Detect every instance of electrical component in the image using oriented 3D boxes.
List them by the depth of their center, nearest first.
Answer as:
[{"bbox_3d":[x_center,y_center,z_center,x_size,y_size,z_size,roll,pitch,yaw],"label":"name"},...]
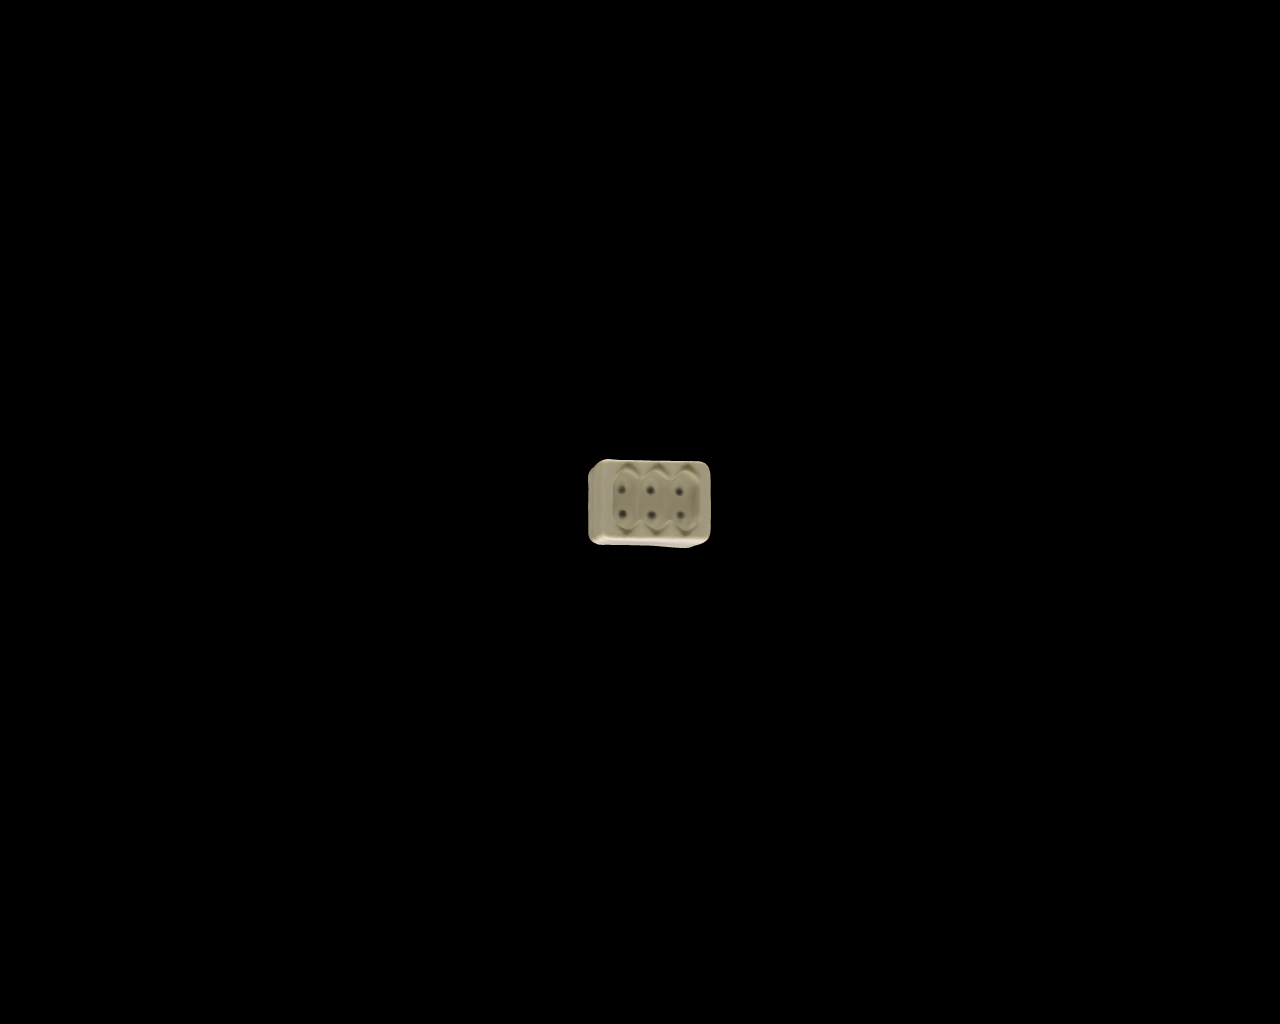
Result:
[{"bbox_3d":[0.001,-0.003,0.650,0.066,0.047,0.076,2,-7,-14],"label":"electrical component"}]
